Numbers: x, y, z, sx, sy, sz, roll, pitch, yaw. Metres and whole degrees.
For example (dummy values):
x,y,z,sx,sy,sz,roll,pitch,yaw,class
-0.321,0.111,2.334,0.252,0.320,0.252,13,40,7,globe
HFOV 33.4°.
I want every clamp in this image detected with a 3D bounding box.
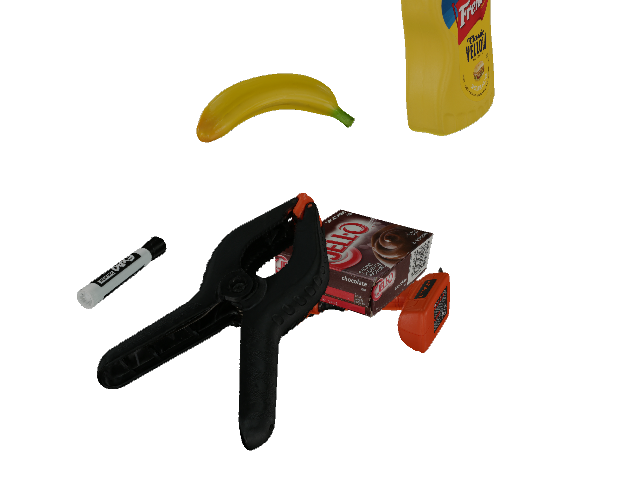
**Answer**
x,y,z,sx,sy,sz,roll,pitch,yaw,class
-0.040,0.045,0.638,0.120,0.171,0.039,29,-24,28,clamp

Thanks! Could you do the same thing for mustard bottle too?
x,y,z,sx,sy,sz,roll,pitch,yaw,class
0.098,-0.185,0.827,0.058,0.191,0.096,15,37,33,mustard bottle

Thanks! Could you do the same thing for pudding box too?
x,y,z,sx,sy,sz,roll,pitch,yaw,class
0.028,0.016,0.866,0.090,0.039,0.113,16,24,25,pudding box

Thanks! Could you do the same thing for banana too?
x,y,z,sx,sy,sz,roll,pitch,yaw,class
-0.053,-0.140,1.095,0.197,0.037,0.070,-12,52,-37,banana

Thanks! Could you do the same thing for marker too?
x,y,z,sx,sy,sz,roll,pitch,yaw,class
-0.179,0.027,0.977,0.020,0.020,0.121,0,24,29,marker

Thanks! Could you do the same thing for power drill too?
x,y,z,sx,sy,sz,roll,pitch,yaw,class
0.033,0.068,1.138,0.188,0.057,0.184,10,29,22,power drill
